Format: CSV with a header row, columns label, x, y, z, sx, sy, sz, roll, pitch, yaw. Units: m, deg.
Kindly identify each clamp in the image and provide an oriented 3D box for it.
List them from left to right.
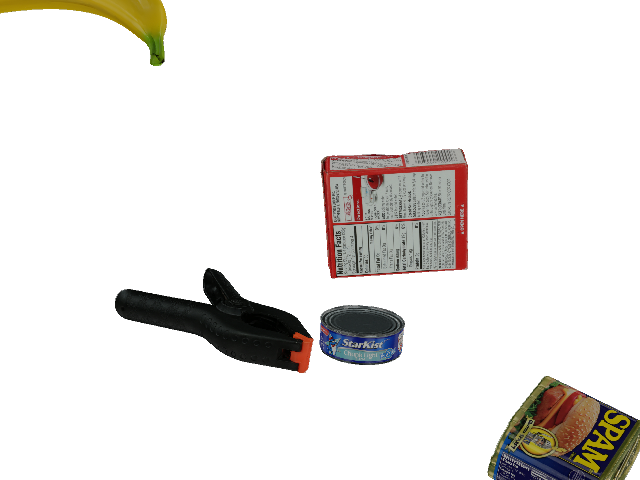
label,x,y,z,sx,sy,sz,roll,pitch,yaw
clamp,-0.072,0.063,0.892,0.172,0.039,0.120,20,27,24

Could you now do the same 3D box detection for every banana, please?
label,x,y,z,sx,sy,sz,roll,pitch,yaw
banana,-0.193,-0.185,0.816,0.198,0.069,0.037,16,-38,19

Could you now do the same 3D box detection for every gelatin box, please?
label,x,y,z,sx,sy,sz,roll,pitch,yaw
gelatin box,0.047,-0.017,0.667,0.089,0.073,0.030,-3,26,2

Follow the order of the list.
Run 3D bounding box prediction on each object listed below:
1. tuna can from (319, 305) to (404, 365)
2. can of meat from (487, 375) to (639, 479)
label,x,y,z,sx,sy,sz,roll,pitch,yaw
tuna can,0.042,0.096,1.084,0.086,0.034,0.086,3,16,-1
can of meat,0.185,0.157,0.799,0.084,0.057,0.101,25,41,26
